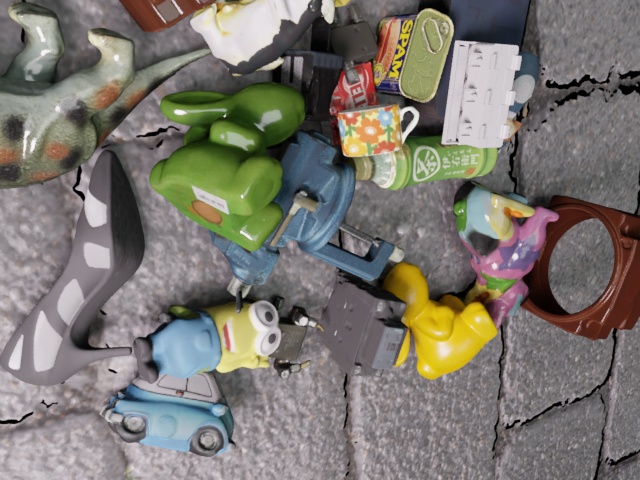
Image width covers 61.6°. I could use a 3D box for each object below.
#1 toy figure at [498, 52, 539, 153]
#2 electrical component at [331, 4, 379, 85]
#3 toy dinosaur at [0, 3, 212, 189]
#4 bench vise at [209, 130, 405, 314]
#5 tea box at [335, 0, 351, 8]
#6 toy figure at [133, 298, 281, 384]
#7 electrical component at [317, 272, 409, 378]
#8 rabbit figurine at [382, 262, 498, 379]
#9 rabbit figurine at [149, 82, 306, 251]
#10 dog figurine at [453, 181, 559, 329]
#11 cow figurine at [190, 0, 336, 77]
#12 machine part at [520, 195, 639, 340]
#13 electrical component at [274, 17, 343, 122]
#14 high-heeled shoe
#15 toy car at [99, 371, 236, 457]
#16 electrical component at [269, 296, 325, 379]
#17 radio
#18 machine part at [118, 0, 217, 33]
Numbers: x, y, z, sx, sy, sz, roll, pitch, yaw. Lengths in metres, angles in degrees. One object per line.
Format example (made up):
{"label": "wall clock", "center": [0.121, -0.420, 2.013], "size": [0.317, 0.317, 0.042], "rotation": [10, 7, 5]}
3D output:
{"label": "toy figure", "center": [0.269, -0.193, 0.784], "size": [0.064, 0.058, 0.154], "rotation": [19, 101, 6]}
{"label": "electrical component", "center": [0.039, -0.234, 0.643], "size": [0.063, 0.021, 0.094], "rotation": [-19, 88, -21]}
{"label": "toy dinosaur", "center": [-0.290, -0.109, 0.477], "size": [0.405, 0.131, 0.192], "rotation": [-3, 125, -36]}
{"label": "bench vise", "center": [-0.005, -0.004, 0.658], "size": [0.240, 0.129, 0.223], "rotation": [25, 89, -24]}
{"label": "tea box", "center": [-0.005, -0.347, 0.571], "size": [0.098, 0.068, 0.169], "rotation": [-50, 123, -6]}
{"label": "toy figure", "center": [-0.130, 0.113, 0.639], "size": [0.180, 0.089, 0.082], "rotation": [-11, 117, -33]}
{"label": "electrical component", "center": [0.059, 0.118, 0.728], "size": [0.058, 0.134, 0.114], "rotation": [10, 100, -32]}
{"label": "rabbit figurine", "center": [0.148, 0.114, 0.807], "size": [0.162, 0.122, 0.173], "rotation": [-39, 108, -1]}
{"label": "rabbit figurine", "center": [-0.086, -0.096, 0.564], "size": [0.170, 0.159, 0.121], "rotation": [-61, 160, -25]}
{"label": "dog figurine", "center": [0.262, 0.033, 0.828], "size": [0.191, 0.109, 0.219], "rotation": [10, 106, -29]}
{"label": "cow figurine", "center": [-0.039, -0.235, 0.557], "size": [0.167, 0.068, 0.098], "rotation": [-21, 128, 17]}
{"label": "machine part", "center": [0.409, 0.040, 0.852], "size": [0.087, 0.201, 0.201], "rotation": [13, 101, -29]}
{"label": "electrical component", "center": [-0.013, -0.197, 0.611], "size": [0.048, 0.075, 0.119], "rotation": [-11, 117, -41]}
{"label": "high-heeled shoe", "center": [-0.272, 0.031, 0.574], "size": [0.145, 0.086, 0.248], "rotation": [-1, 91, 3]}
{"label": "toy car", "center": [-0.176, 0.199, 0.658], "size": [0.161, 0.109, 0.103], "rotation": [22, 71, -21]}
{"label": "electrical component", "center": [-0.044, 0.134, 0.730], "size": [0.078, 0.045, 0.102], "rotation": [21, 96, -34]}
{"label": "radio", "center": [0.195, -0.267, 0.707], "size": [0.131, 0.073, 0.229], "rotation": [-2, 107, -27]}
{"label": "machine part", "center": [-0.107, -0.255, 0.490], "size": [0.179, 0.180, 0.056], "rotation": [-41, 124, -11]}
